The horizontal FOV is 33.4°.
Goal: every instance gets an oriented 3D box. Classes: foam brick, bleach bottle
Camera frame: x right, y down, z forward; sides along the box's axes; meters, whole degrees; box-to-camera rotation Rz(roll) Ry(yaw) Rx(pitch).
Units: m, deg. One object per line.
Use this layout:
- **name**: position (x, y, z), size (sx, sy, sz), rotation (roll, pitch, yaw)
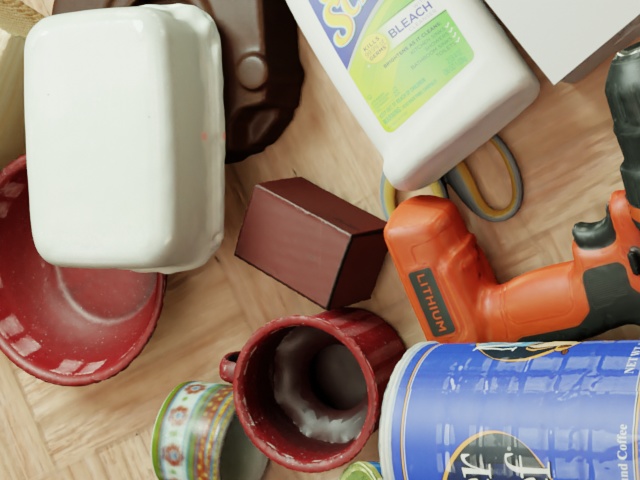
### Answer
- **foam brick**: position (-0.004, 0.001, 0.659), size (0.078, 0.052, 0.051), rotation (30, 112, 28)
- **bleach bottle**: position (0.015, -0.156, 0.622), size (0.103, 0.068, 0.251), rotation (-39, 77, 17)

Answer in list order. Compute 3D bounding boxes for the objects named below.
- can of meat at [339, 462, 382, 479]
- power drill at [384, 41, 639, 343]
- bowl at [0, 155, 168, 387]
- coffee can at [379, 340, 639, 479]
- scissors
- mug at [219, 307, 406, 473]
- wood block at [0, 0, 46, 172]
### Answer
- **can of meat**: position (0.063, 0.173, 0.614), size (0.102, 0.083, 0.057), rotation (50, 120, 44)
- **power drill**: position (0.129, 0.000, 0.565), size (0.188, 0.057, 0.184), rotation (-10, 110, 39)
- **bowl**: position (-0.163, 0.017, 0.736), size (0.162, 0.055, 0.162), rotation (2, 96, 24)
- **coffee can**: position (0.115, 0.101, 0.533), size (0.141, 0.102, 0.103), rotation (-5, 93, 34)
- **scissors**: position (0.043, -0.082, 0.657), size (0.096, 0.016, 0.202), rotation (-44, 77, 21)
- **mug**: position (-0.005, 0.085, 0.659), size (0.117, 0.081, 0.093), rotation (5, 97, 23)
- **wood block**: position (-0.261, -0.070, 0.753), size (0.091, 0.090, 0.206), rotation (34, 107, 16)
